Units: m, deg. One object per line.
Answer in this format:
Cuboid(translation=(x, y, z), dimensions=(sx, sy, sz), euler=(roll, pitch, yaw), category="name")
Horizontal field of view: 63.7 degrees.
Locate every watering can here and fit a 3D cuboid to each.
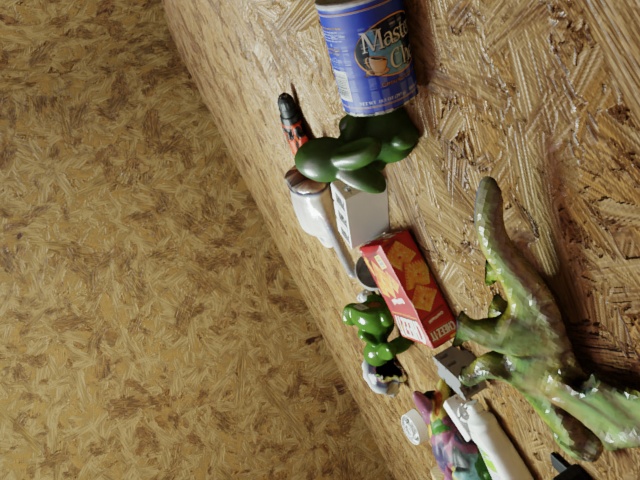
Cuboid(translation=(0.004, -0.066, 1.303), dimensions=(0.354, 0.104, 0.219), euler=(51, 162, 52), category="watering can")

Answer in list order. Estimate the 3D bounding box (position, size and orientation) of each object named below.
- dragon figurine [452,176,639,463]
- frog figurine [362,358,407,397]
Cuboid(translation=(0.275, 0.127, 0.582), dimensions=(0.245, 0.124, 0.401), euler=(31, 151, 39), category="dragon figurine")
Cuboid(translation=(0.182, 0.407, 1.535), dimensions=(0.138, 0.124, 0.156), euler=(39, 149, 17), category="frog figurine")
